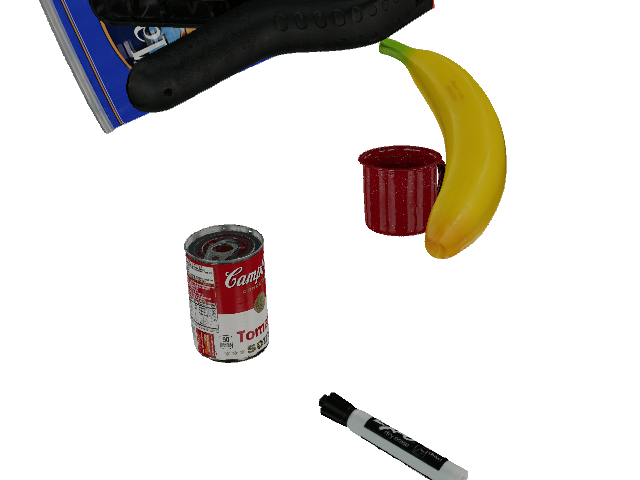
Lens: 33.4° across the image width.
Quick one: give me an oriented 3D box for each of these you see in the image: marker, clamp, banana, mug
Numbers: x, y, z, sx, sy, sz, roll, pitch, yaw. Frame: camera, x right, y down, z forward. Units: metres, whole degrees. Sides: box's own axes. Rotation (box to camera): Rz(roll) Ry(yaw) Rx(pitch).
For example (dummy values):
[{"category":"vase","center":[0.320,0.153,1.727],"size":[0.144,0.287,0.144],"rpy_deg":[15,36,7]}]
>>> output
[{"category":"marker","center":[0.049,0.142,0.757],"size":[0.121,0.020,0.020],"rpy_deg":[27,13,28]},{"category":"clamp","center":[-0.023,-0.104,0.503],"size":[0.171,0.039,0.120],"rpy_deg":[-11,42,-4]},{"category":"banana","center":[0.084,-0.061,0.676],"size":[0.069,0.198,0.037],"rpy_deg":[-4,-44,-5]},{"category":"mug","center":[0.099,-0.058,1.206],"size":[0.117,0.081,0.093],"rpy_deg":[-19,27,-37]}]

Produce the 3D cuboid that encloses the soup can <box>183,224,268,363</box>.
[{"category":"soup can","center":[-0.080,0.046,0.927],"size":[0.068,0.102,0.068],"rpy_deg":[-2,27,1]}]

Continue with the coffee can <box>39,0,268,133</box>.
[{"category":"coffee can","center":[-0.101,-0.146,0.710],"size":[0.140,0.103,0.103],"rpy_deg":[-25,2,-5]}]
